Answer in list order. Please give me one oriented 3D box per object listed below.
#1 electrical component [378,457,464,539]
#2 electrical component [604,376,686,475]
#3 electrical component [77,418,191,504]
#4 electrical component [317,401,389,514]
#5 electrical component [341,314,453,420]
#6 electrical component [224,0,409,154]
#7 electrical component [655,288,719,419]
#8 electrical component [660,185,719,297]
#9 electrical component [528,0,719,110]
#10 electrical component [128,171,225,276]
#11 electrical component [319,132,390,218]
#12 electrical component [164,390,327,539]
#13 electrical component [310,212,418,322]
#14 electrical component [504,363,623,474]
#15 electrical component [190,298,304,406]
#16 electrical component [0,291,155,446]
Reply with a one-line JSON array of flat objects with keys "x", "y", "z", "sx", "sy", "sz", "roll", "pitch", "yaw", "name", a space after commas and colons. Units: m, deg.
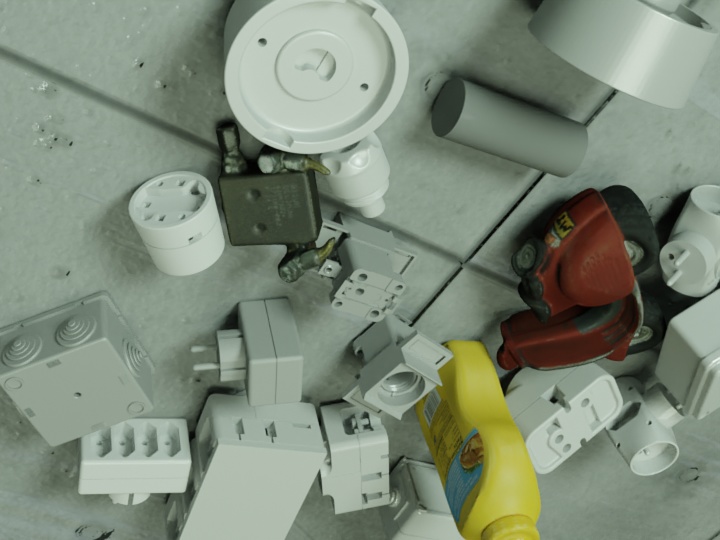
[{"x": 0.057, "y": 0.213, "z": 0.956, "sx": 0.096, "sy": 0.061, "sz": 0.061, "roll": 17, "pitch": 123, "yaw": -27, "name": "electrical component"}, {"x": 0.251, "y": 0.123, "z": 0.922, "sx": 0.079, "sy": 0.077, "sz": 0.043, "roll": -42, "pitch": 128, "yaw": 19, "name": "electrical component"}, {"x": -0.182, "y": 0.160, "z": 0.855, "sx": 0.083, "sy": 0.047, "sz": 0.075, "roll": 3, "pitch": 128, "yaw": -17, "name": "electrical component"}, {"x": -0.009, "y": 0.156, "z": 0.896, "sx": 0.056, "sy": 0.050, "sz": 0.089, "roll": -9, "pitch": 132, "yaw": -8, "name": "electrical component"}, {"x": 0.025, "y": 0.072, "z": 0.826, "sx": 0.081, "sy": 0.063, "sz": 0.042, "roll": -42, "pitch": 128, "yaw": 20, "name": "electrical component"}, {"x": -0.030, "y": -0.131, "z": 0.641, "sx": 0.108, "sy": 0.060, "sz": 0.108, "roll": -8, "pitch": 131, "yaw": -9, "name": "electrical component"}, {"x": 0.299, "y": 0.055, "z": 0.859, "sx": 0.109, "sy": 0.056, "sz": 0.108, "roll": -30, "pitch": 152, "yaw": -8, "name": "electrical component"}, {"x": 0.253, "y": -0.014, "z": 0.813, "sx": 0.079, "sy": 0.044, "sz": 0.077, "roll": -36, "pitch": 146, "yaw": -41, "name": "electrical component"}, {"x": 0.163, "y": -0.150, "z": 0.650, "sx": 0.108, "sy": 0.108, "sz": 0.060, "roll": 14, "pitch": 118, "yaw": -25, "name": "electrical component"}, {"x": -0.119, "y": -0.029, "z": 0.708, "sx": 0.055, "sy": 0.055, "sz": 0.047, "roll": -15, "pitch": 135, "yaw": -3, "name": "electrical component"}, {"x": 0.000, "y": -0.062, "z": 0.719, "sx": 0.043, "sy": 0.043, "sz": 0.062, "roll": -22, "pitch": 132, "yaw": 3, "name": "electrical component"}, {"x": -0.097, "y": 0.172, "z": 0.878, "sx": 0.089, "sy": 0.061, "sz": 0.150, "roll": 9, "pitch": 126, "yaw": -22, "name": "electrical component"}, {"x": 0.000, "y": 0.000, "z": 0.758, "sx": 0.081, "sy": 0.063, "sz": 0.042, "roll": 18, "pitch": 124, "yaw": -28, "name": "electrical component"}, {"x": 0.160, "y": 0.113, "z": 0.891, "sx": 0.095, "sy": 0.059, "sz": 0.053, "roll": -37, "pitch": 128, "yaw": -9, "name": "electrical component"}, {"x": -0.085, "y": 0.061, "z": 0.785, "sx": 0.077, "sy": 0.065, "sz": 0.047, "roll": -4, "pitch": 130, "yaw": -12, "name": "electrical component"}, {"x": -0.204, "y": 0.074, "z": 0.775, "sx": 0.100, "sy": 0.048, "sz": 0.099, "roll": -20, "pitch": 132, "yaw": 2, "name": "electrical component"}]
